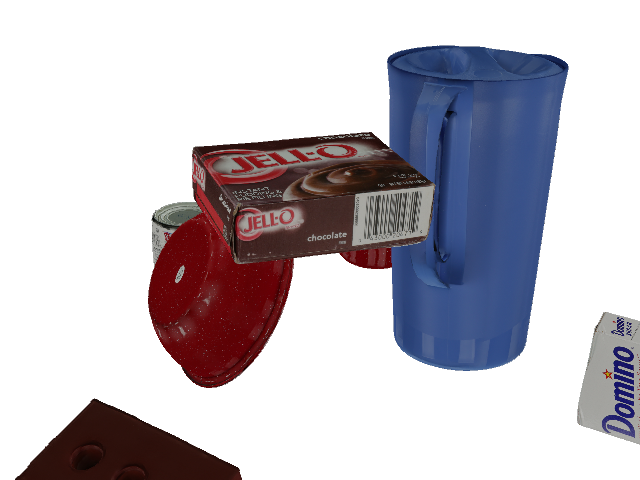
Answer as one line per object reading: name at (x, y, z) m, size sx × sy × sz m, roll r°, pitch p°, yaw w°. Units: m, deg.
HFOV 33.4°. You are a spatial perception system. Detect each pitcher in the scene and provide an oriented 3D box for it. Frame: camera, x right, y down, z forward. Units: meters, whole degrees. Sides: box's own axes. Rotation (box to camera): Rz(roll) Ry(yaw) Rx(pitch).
pitcher at (0.110, -0.023, 0.823) m, size 0.149 × 0.243 × 0.145 m, roll -7°, pitch 22°, yaw -19°

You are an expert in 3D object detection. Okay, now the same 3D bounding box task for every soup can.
soup can at (-0.133, 0.020, 1.067) m, size 0.068 × 0.102 × 0.068 m, roll 0°, pitch 23°, yaw 0°

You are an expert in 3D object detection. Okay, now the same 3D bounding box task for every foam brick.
foam brick at (-0.074, 0.112, 0.433) m, size 0.078 × 0.051 × 0.052 m, roll 19°, pitch 45°, yaw 25°

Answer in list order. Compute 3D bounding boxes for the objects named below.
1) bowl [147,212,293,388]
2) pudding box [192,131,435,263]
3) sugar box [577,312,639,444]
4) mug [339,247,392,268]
bowl at (-0.091, 0.034, 0.857) m, size 0.055 × 0.162 × 0.162 m, roll 23°, pitch -13°, yaw -33°
pudding box at (-0.007, -0.026, 0.587) m, size 0.113 × 0.039 × 0.090 m, roll -5°, pitch 26°, yaw -20°
sugar box at (0.297, 0.127, 0.841) m, size 0.176 × 0.093 × 0.048 m, roll 14°, pitch 27°, yaw 21°
mug at (0.070, -0.025, 1.129) m, size 0.117 × 0.081 × 0.093 m, roll -10°, pitch 32°, yaw -19°
